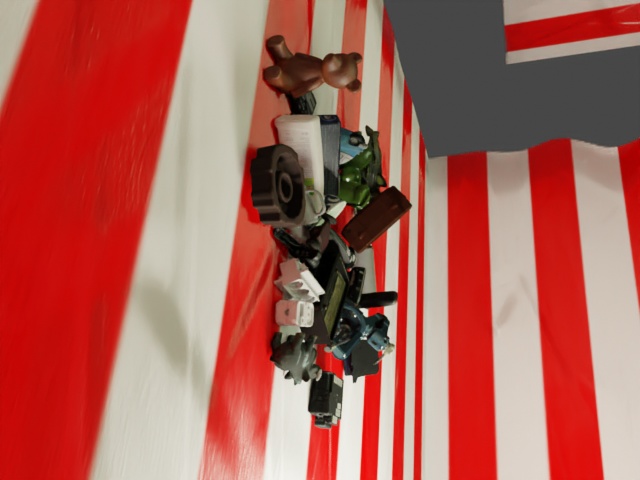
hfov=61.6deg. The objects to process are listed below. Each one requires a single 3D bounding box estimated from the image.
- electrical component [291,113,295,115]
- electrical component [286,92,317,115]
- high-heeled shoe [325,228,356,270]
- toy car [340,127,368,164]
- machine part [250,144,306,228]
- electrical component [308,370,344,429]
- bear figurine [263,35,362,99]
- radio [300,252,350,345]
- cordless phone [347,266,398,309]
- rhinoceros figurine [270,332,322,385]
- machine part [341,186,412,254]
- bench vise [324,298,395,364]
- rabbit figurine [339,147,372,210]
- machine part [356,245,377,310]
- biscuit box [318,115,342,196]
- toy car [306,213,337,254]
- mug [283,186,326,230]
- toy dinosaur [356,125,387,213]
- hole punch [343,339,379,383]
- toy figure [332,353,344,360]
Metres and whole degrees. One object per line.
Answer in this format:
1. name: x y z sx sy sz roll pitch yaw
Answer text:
1. electrical component: -0.049 -0.249 1.297 0.078 0.045 0.102 65 8 23
2. electrical component: -0.040 -0.326 1.323 0.075 0.048 0.119 -72 150 -44
3. high-heeled shoe: 0.059 0.010 1.503 0.248 0.086 0.145 77 23 -48
4. toy car: 0.040 -0.252 1.423 0.109 0.162 0.102 -47 162 -75
5. machine part: -0.084 -0.108 1.089 0.179 0.056 0.179 -3 90 -69
6. electrical component: 0.017 0.408 1.369 0.114 0.058 0.134 53 39 -55
7. bear figurine: -0.010 -0.381 1.191 0.131 0.196 0.120 40 53 -63
8. radio: 0.009 0.139 1.357 0.230 0.073 0.130 -70 151 -49
9. cordless phone: 0.140 0.140 1.566 0.147 0.184 0.088 -72 147 -45
10. rhinoceros figurine: -0.046 0.262 1.186 0.190 0.073 0.112 49 41 -60
11. machine part: 0.156 -0.057 1.502 0.087 0.201 0.201 49 6 4
12. bench vise: 0.089 0.252 1.428 0.223 0.129 0.240 50 31 4
13. rabbit figurine: 0.082 -0.185 1.492 0.121 0.159 0.170 24 84 -71
14. machine part: 0.140 0.104 1.732 0.079 0.079 0.243 -27 113 -69
15. biscuit box: 0.017 -0.211 1.351 0.059 0.063 0.202 -108 -163 -56
16. toy car: -0.003 -0.004 1.289 0.089 0.053 0.202 -56 172 -12
17. mug: -0.046 -0.084 1.198 0.081 0.110 0.107 -22 95 -61
18. toy dinosaur: 0.141 -0.178 1.672 0.470 0.105 0.198 86 -2 -60
19. hole punch: 0.109 0.352 1.625 0.115 0.092 0.142 7 83 -41
20. toy figure: 0.075 0.275 1.552 0.057 0.064 0.154 50 39 -21
